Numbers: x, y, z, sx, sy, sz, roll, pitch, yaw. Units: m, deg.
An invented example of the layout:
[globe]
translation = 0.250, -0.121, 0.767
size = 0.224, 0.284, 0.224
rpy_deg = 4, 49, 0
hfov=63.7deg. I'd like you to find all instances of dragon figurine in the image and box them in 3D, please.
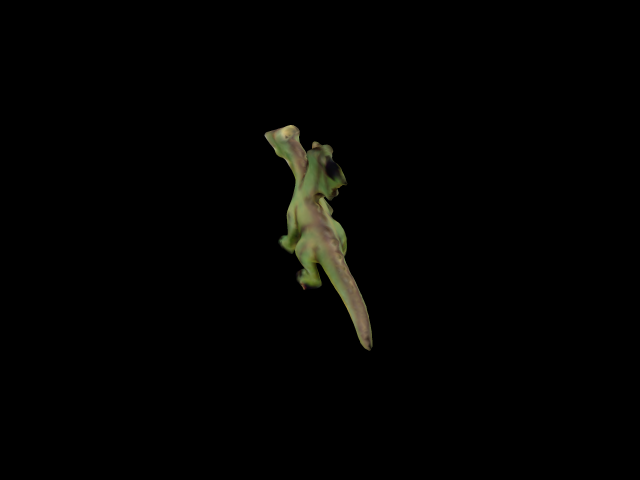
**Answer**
[dragon figurine]
translation = 0.003, -0.043, 0.850
size = 0.123, 0.418, 0.237
rpy_deg = -20, -39, -16
